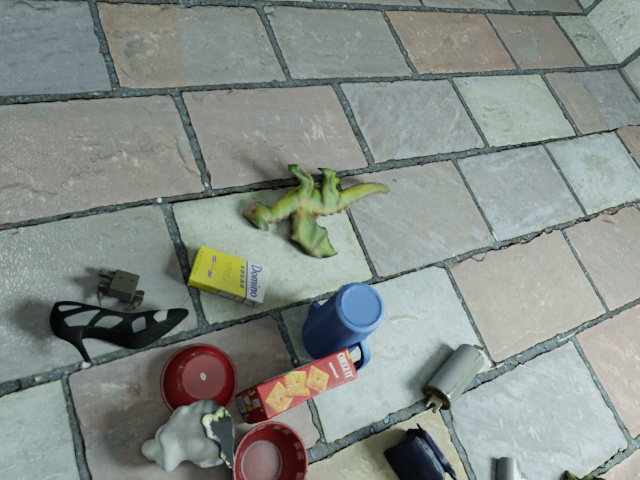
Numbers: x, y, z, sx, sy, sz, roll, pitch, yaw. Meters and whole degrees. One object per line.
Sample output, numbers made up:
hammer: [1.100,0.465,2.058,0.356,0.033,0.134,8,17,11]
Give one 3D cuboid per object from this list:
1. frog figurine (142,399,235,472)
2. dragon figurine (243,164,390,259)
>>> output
frog figurine: [-0.249,0.382,0.988,0.126,0.158,0.135,-86,152,-53]
dragon figurine: [0.004,-0.069,1.364,0.410,0.121,0.245,8,78,-19]
